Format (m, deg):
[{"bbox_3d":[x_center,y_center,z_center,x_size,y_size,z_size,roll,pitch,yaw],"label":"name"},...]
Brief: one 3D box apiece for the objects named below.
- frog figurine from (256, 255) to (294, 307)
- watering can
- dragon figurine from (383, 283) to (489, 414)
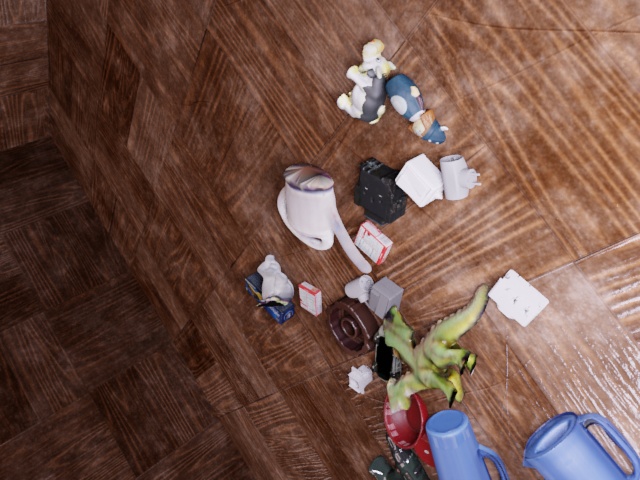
[{"bbox_3d":[-0.146,0.131,1.668,0.135,0.122,0.162,126,147,-62],"label":"frog figurine"},{"bbox_3d":[0.004,-0.065,1.299,0.351,0.105,0.219,29,133,41],"label":"watering can"},{"bbox_3d":[0.238,0.239,1.184,0.245,0.123,0.404,25,113,36],"label":"dragon figurine"}]
